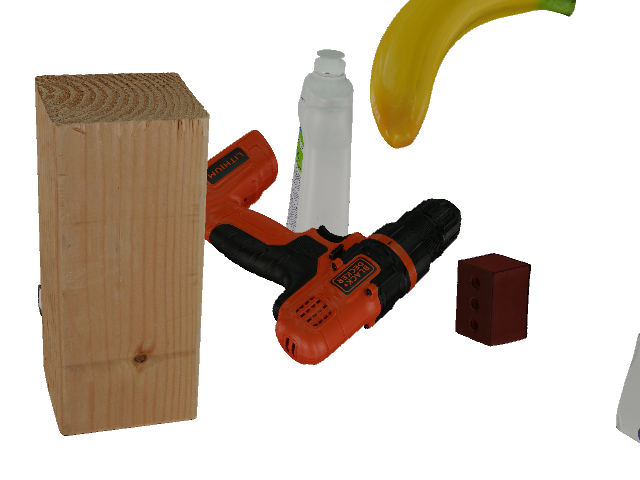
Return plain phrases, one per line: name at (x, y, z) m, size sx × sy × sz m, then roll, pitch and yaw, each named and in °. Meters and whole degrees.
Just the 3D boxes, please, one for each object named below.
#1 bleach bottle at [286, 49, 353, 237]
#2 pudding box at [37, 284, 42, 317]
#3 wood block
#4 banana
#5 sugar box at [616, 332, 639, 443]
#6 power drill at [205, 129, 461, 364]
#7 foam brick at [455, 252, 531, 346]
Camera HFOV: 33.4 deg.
bleach bottle at (0.002, -0.070, 1.108) m, size 0.068 × 0.251 × 0.102 m, roll 0°, pitch 28°, yaw -11°
pudding box at (-0.205, 0.066, 1.033) m, size 0.113 × 0.039 × 0.090 m, roll -14°, pitch 31°, yaw -30°
wood block at (-0.126, 0.008, 0.666) m, size 0.090 × 0.206 × 0.090 m, roll -4°, pitch 27°, yaw -20°
banana at (0.077, -0.121, 0.624) m, size 0.070 × 0.037 × 0.197 m, roll 32°, pitch 51°, yaw 23°
sugar box at (0.305, 0.138, 0.775) m, size 0.048 × 0.093 × 0.176 m, roll -22°, pitch 38°, yaw -40°
power drill at (-0.008, -0.010, 0.828) m, size 0.188 × 0.057 × 0.184 m, roll 35°, pitch 56°, yaw 27°
foam brick at (0.169, 0.057, 1.046) m, size 0.051 × 0.078 × 0.053 m, roll -11°, pitch 19°, yaw -34°
